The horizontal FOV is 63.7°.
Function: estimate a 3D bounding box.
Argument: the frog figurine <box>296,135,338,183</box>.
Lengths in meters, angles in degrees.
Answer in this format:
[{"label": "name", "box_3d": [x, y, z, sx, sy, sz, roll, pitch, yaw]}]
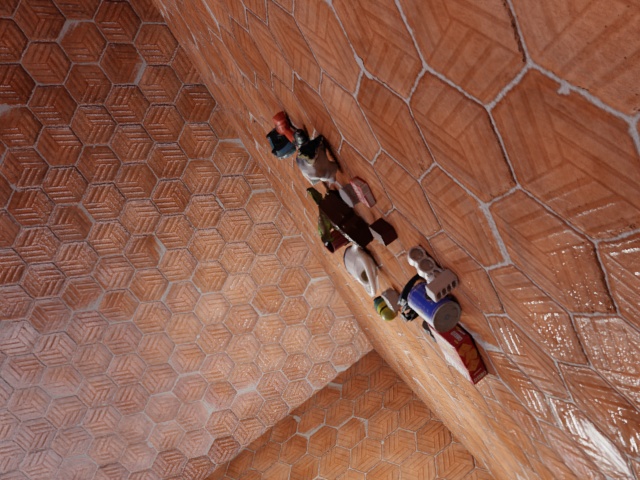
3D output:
[{"label": "frog figurine", "box_3d": [-0.006, -0.262, 1.754, 0.156, 0.122, 0.140, 51, -149, -51]}]

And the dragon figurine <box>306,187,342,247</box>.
[{"label": "dragon figurine", "box_3d": [0.006, -0.106, 2.111, 0.243, 0.121, 0.411, 56, -168, 4]}]

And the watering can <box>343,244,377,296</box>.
[{"label": "watering can", "box_3d": [0.168, 0.076, 2.227, 0.226, 0.104, 0.343, -144, 34, -70]}]
